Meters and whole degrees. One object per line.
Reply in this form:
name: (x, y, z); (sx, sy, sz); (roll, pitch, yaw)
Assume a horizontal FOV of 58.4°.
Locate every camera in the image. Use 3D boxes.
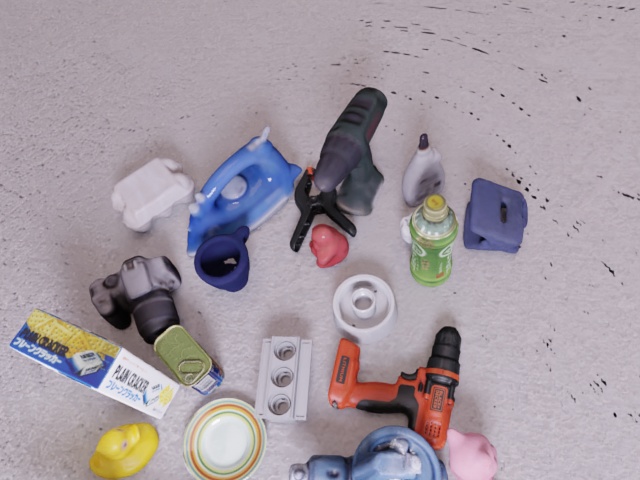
camera: (-0.301, 0.107, 0.959); (0.143, 0.101, 0.136); (-25, 62, -5)

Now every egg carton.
egg carton: (-0.314, -0.088, 1.079); (0.150, 0.069, 0.107); (-37, 64, -11)

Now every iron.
iron: (-0.157, -0.087, 1.013); (0.118, 0.142, 0.258); (39, 74, 24)

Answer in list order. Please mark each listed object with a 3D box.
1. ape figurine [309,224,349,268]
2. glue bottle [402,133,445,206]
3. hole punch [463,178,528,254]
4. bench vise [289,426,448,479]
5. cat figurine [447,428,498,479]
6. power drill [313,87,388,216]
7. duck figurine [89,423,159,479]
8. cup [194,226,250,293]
ape figurine: (0.009, 0.003, 0.970); (0.076, 0.092, 0.078); (7, 64, 12)
glue bottle: (0.175, -0.124, 0.964); (0.078, 0.173, 0.037); (-28, 62, -6)
hole punch: (0.293, -0.042, 0.951); (0.101, 0.091, 0.109); (5, 64, 11)
bench vise: (0.063, 0.310, 0.732); (0.207, 0.220, 0.121); (-19, 62, -1)
cat figurine: (0.211, 0.315, 0.765); (0.067, 0.118, 0.127); (-15, 62, 1)
power drill: (0.057, -0.131, 0.966); (0.075, 0.209, 0.230); (15, 66, 16)
duck figurine: (-0.305, 0.313, 0.862); (0.104, 0.086, 0.077); (-31, 63, -7)
cup: (-0.150, 0.038, 0.975); (0.091, 0.095, 0.118); (26, 70, 20)
